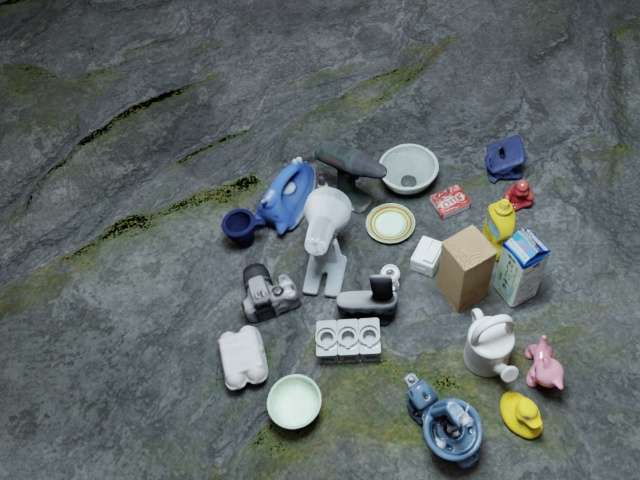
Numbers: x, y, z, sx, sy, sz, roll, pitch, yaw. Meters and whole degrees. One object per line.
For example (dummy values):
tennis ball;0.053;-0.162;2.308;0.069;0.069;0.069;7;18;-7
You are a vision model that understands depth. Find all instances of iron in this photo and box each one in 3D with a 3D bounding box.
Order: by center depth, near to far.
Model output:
iron;-0.089;-0.148;1.587;0.118;0.142;0.258;20;61;20

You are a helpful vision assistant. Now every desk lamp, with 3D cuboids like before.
desk lamp;0.013;0.005;1.427;0.117;0.214;0.203;4;57;11

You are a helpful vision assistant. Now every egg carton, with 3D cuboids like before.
egg carton;-0.182;0.279;1.360;0.107;0.069;0.150;-18;56;-4

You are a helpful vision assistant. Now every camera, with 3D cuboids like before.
camera;-0.136;0.117;1.442;0.143;0.101;0.136;-19;56;-5

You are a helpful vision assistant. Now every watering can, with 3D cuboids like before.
watering can;0.374;0.223;1.240;0.101;0.194;0.172;-36;59;-15

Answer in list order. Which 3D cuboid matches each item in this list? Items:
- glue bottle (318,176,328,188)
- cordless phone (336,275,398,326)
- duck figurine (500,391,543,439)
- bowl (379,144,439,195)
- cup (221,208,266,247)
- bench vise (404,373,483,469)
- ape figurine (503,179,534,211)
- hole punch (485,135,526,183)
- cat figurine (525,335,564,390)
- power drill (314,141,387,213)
glue bottle;0.015;-0.112;1.529;0.078;0.173;0.037;19;61;20
cordless phone;0.109;0.124;1.350;0.147;0.185;0.094;-4;56;6
duck figurine;0.428;0.360;1.206;0.077;0.086;0.104;-27;57;-10
bowl;0.247;-0.185;1.603;0.167;0.075;0.167;-4;56;6
cup;-0.198;-0.025;1.550;0.117;0.095;0.091;-3;56;6
bench vise;0.237;0.356;1.156;0.206;0.220;0.122;30;65;25
ape figurine;0.527;-0.124;1.511;0.077;0.092;0.076;18;61;19
hole punch;0.509;-0.226;1.582;0.101;0.091;0.108;-4;56;6
cat figurine;0.487;0.269;1.238;0.067;0.118;0.128;2;57;10
power drill;0.089;-0.170;1.535;0.229;0.209;0.076;32;66;26
